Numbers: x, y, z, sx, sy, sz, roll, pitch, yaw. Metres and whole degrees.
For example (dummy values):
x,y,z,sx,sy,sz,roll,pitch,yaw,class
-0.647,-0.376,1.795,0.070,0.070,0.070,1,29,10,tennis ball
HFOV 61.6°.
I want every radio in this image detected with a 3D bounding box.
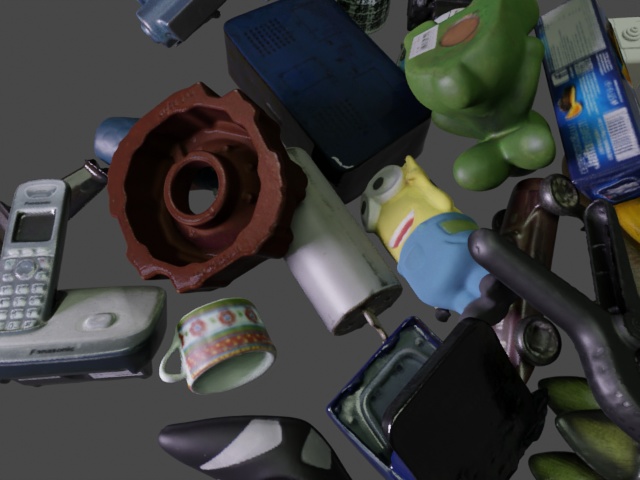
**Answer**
x,y,z,sx,sy,sz,roll,pitch,yaw,class
0.007,-0.162,0.578,0.131,0.073,0.230,-31,70,-16,radio

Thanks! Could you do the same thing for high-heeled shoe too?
x,y,z,sx,sy,sz,roll,pitch,yaw,class
-0.001,0.213,0.372,0.249,0.086,0.145,15,46,-12,high-heeled shoe

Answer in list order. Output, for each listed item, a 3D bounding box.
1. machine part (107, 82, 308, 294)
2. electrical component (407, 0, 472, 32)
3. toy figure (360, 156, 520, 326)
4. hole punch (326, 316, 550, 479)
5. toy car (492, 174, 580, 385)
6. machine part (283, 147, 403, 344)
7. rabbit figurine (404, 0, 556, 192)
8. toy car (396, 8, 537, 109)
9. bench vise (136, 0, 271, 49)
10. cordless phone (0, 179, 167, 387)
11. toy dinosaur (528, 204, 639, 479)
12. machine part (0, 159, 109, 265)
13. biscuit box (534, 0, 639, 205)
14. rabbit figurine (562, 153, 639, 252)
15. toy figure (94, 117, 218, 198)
x,y,z,sx,sy,sz,roll,pitch,yaw,class
-0.099,-0.043,0.466,0.180,0.056,0.179,-2,83,21,machine part
0.166,-0.297,0.653,0.115,0.058,0.134,3,63,3,electrical component
0.099,0.003,0.469,0.082,0.089,0.180,-44,46,7,toy figure
0.082,0.125,0.385,0.142,0.092,0.115,-42,106,-27,hole punch
0.173,0.031,0.470,0.053,0.089,0.202,25,66,-9,toy car
-0.001,-0.001,0.496,0.079,0.079,0.243,-30,68,-14,machine part
0.166,-0.118,0.485,0.121,0.170,0.159,-26,37,30,rabbit figurine
0.164,-0.197,0.579,0.162,0.102,0.109,20,65,7,toy car
-0.141,-0.342,0.617,0.223,0.128,0.241,-47,59,16,bench vise
-0.207,0.029,0.466,0.147,0.088,0.184,-4,67,-2,cordless phone
0.270,0.170,0.402,0.199,0.105,0.471,4,59,5,toy dinosaur
-0.265,-0.029,0.529,0.139,0.039,0.084,-39,64,-15,machine part
0.254,-0.131,0.497,0.059,0.062,0.203,-22,56,38,biscuit box
0.327,-0.051,0.519,0.173,0.121,0.162,6,73,18,rabbit figurine
-0.148,-0.084,0.546,0.155,0.064,0.058,17,27,3,toy figure
